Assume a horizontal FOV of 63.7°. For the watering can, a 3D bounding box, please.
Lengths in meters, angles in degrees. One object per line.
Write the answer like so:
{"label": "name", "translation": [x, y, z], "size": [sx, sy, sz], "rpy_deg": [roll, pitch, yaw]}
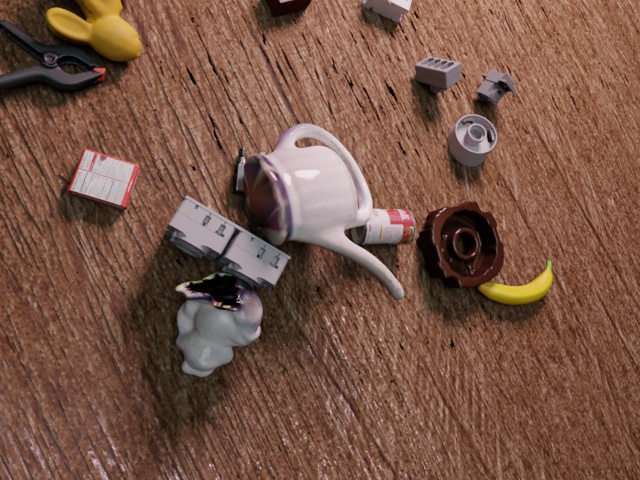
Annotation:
{"label": "watering can", "translation": [0.003, -0.043, 0.851], "size": [0.226, 0.352, 0.102], "rpy_deg": [-13, -19, -32]}

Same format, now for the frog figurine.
{"label": "frog figurine", "translation": [-0.160, 0.139, 0.814], "size": [0.137, 0.156, 0.125], "rpy_deg": [7, 26, 4]}
